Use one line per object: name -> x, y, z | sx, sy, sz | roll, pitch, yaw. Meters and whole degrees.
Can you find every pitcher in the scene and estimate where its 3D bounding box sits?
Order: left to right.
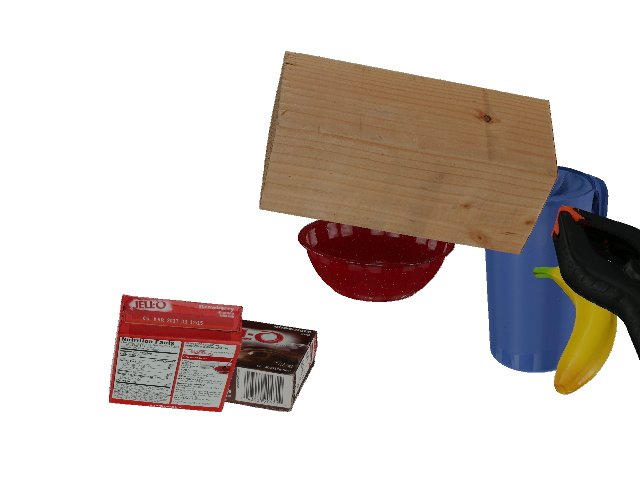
pitcher -> 0.274, 0.033, 1.318 | 0.149, 0.243, 0.144 | 3, 24, 15

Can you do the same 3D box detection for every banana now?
banana -> 0.244, 0.074, 0.997 | 0.070, 0.037, 0.197 | -26, 23, 19

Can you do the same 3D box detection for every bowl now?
bowl -> 0.057, 0.022, 1.103 | 0.162, 0.055, 0.162 | 1, 18, -1

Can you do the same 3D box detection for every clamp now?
clamp -> 0.229, 0.033, 0.725 | 0.120, 0.039, 0.172 | -6, 44, -28

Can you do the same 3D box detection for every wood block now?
wood block -> 0.064, -0.066, 0.811 | 0.206, 0.090, 0.090 | 10, -43, -5

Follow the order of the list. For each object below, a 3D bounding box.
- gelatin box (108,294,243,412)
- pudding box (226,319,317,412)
gelatin box -> -0.090, 0.070, 0.655 | 0.073, 0.030, 0.089 | 6, -38, -11
pudding box -> -0.066, 0.098, 0.880 | 0.113, 0.039, 0.090 | 10, 21, 9
